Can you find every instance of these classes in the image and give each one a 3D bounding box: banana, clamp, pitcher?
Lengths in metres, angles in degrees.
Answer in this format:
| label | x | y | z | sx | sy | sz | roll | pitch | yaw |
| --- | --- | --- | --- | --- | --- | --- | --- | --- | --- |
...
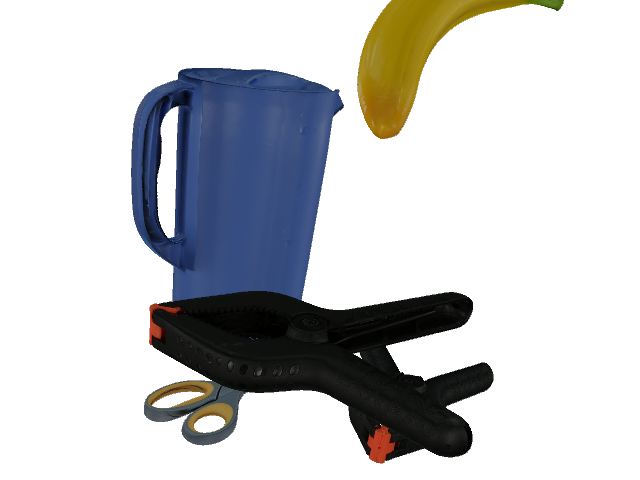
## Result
| label | x | y | z | sx | sy | sz | roll | pitch | yaw |
| --- | --- | --- | --- | --- | --- | --- | --- | --- | --- |
| banana | 0.071 | -0.127 | 0.630 | 0.070 | 0.037 | 0.197 | 33 | 52 | 23 |
| clamp | 0.062 | 0.124 | 0.877 | 0.120 | 0.039 | 0.171 | 13 | 20 | 24 |
| clamp | -0.001 | 0.062 | 0.666 | 0.210 | 0.036 | 0.164 | 10 | 25 | 11 |
| pitcher | -0.073 | -0.022 | 0.899 | 0.149 | 0.243 | 0.145 | 9 | 14 | 8 |

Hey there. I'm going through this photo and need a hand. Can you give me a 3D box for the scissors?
| label | x | y | z | sx | sy | sz | roll | pitch | yaw |
| --- | --- | --- | --- | --- | --- | --- | --- | --- | --- |
| scissors | -0.067 | 0.147 | 1.018 | 0.201 | 0.016 | 0.096 | -11 | 32 | -28 |
